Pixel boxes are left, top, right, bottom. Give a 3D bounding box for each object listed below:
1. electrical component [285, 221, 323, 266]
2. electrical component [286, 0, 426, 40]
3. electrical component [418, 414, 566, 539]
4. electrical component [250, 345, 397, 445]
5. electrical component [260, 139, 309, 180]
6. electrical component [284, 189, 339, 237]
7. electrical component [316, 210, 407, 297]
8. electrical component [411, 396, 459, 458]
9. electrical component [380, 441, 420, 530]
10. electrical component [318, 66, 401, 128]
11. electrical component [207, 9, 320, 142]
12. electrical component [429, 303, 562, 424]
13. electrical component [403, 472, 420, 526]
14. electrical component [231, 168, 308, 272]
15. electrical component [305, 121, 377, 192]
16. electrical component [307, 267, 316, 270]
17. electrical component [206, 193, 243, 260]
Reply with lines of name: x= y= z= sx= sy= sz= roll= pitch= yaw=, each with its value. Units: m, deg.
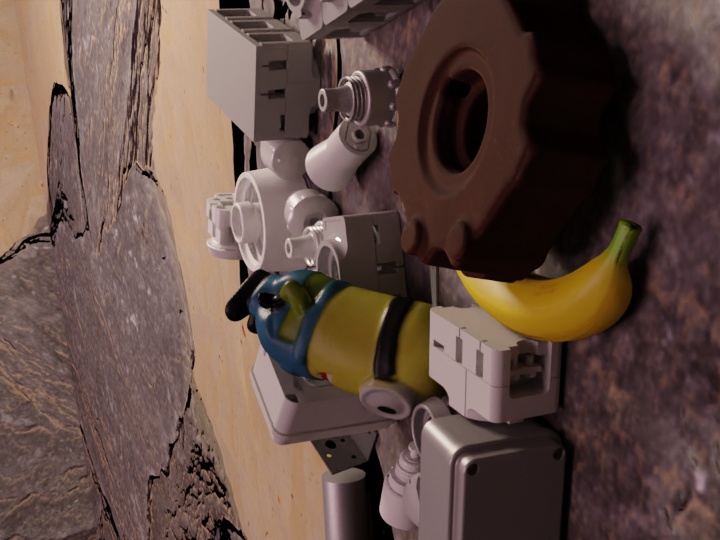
electrical component: x=-0.033 y=-0.021 z=0.927 sx=0.048 sy=0.062 sz=0.048 roll=174 pitch=90 yaw=-67
electrical component: x=-0.003 y=-0.231 z=0.796 sx=0.150 sy=0.062 sz=0.089 roll=175 pitch=88 yaw=-67
electrical component: x=0.083 y=0.151 z=0.685 sx=0.057 sy=0.078 sz=0.113 roll=-142 pitch=49 yaw=-63
electrical component: x=-0.025 y=0.092 z=0.878 sx=0.057 sy=0.113 sz=0.078 roll=110 pitch=145 yaw=-42
electrical component: x=-0.076 y=-0.114 z=1.030 sx=0.078 sy=0.040 sz=0.040 roll=-138 pitch=46 yaw=-58
electrical component: x=-0.048 y=-0.054 z=0.979 sx=0.062 sy=0.048 sz=0.048 roll=-126 pitch=35 yaw=-59
electrical component: x=0.000 y=0.000 z=0.864 sx=0.050 sy=0.056 sz=0.089 roll=180 pitch=83 yaw=-67
electrical component: x=0.069 y=0.108 z=0.735 sx=0.066 sy=0.055 sz=0.048 roll=147 pitch=113 yaw=-65
electrical component: x=0.039 y=0.167 z=0.842 sx=0.040 sy=0.040 sz=0.078 roll=-126 pitch=36 yaw=-49
electrical component: x=0.000 y=-0.130 z=0.818 sx=0.048 sy=0.062 sz=0.048 roll=173 pitch=90 yaw=-67
electrical component: x=-0.095 y=-0.189 z=1.023 sx=0.150 sy=0.062 sz=0.089 roll=-134 pitch=43 yaw=-55
electrical component: x=0.085 y=0.060 z=0.690 sx=0.089 sy=0.050 sz=0.055 roll=-147 pitch=54 yaw=-62
electrical component: x=0.069 y=0.180 z=0.771 sx=0.077 sy=0.043 sz=0.079 roll=143 pitch=116 yaw=-64
electrical component: x=-0.093 y=-0.049 z=1.062 sx=0.108 sy=0.060 sz=0.108 roll=173 pitch=90 yaw=-67
electrical component: x=-0.013 y=-0.097 z=0.888 sx=0.065 sy=0.044 sz=0.044 roll=-40 pitch=60 yaw=58
electrical component: x=-0.027 y=0.027 z=0.917 sx=0.055 sy=0.047 sz=0.055 roll=-14 pitch=65 yaw=32
electrical component: x=-0.138 y=-0.046 z=1.175 sx=0.078 sy=0.058 sz=0.057 roll=-140 pitch=50 yaw=-58
